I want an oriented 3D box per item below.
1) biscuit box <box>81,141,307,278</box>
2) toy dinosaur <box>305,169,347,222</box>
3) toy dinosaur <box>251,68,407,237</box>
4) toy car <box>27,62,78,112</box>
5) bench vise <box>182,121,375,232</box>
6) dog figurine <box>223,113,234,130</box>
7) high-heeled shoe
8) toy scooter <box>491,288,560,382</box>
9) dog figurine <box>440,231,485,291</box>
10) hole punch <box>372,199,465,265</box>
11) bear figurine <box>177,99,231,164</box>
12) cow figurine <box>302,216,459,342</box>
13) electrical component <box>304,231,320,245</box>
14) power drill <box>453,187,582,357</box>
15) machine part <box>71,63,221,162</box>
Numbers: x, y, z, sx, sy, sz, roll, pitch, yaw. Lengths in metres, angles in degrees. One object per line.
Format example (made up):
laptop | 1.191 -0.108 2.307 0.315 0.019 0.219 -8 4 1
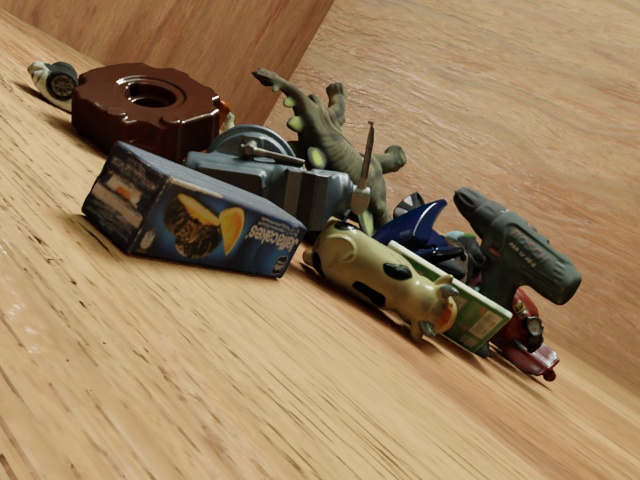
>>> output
biscuit box | -0.087 -0.015 0.442 0.063 0.059 0.202 33 7 27
toy dinosaur | 0.005 -0.109 1.262 0.192 0.131 0.405 42 -7 -20
toy dinosaur | 0.052 -0.090 0.880 0.471 0.198 0.105 45 -39 -16
toy car | -0.317 -0.193 0.776 0.201 0.056 0.074 25 15 -35
bench vise | -0.050 -0.082 0.673 0.224 0.128 0.241 -4 16 0
dog figurine | -0.144 -0.142 1.072 0.172 0.121 0.191 20 27 -46
high-heeled shoe | 0.215 -0.012 1.016 0.086 0.145 0.249 35 -6 -33
toy scooter | 0.327 0.156 0.865 0.135 0.075 0.183 52 -10 43
dog figurine | 0.318 0.076 1.129 0.219 0.191 0.109 3 18 -43
hole punch | 0.130 -0.001 0.784 0.116 0.092 0.142 -9 -7 -40
bear figurine | -0.172 -0.150 0.788 0.120 0.132 0.196 43 1 4
cow figurine | 0.080 0.047 0.633 0.195 0.085 0.127 32 0 -10
electrical component | -0.002 -0.003 0.894 0.063 0.021 0.094 26 10 -41
power drill | 0.247 0.054 0.809 0.232 0.207 0.086 38 3 32
machine part | -0.210 -0.161 0.662 0.179 0.056 0.179 10 37 -8
